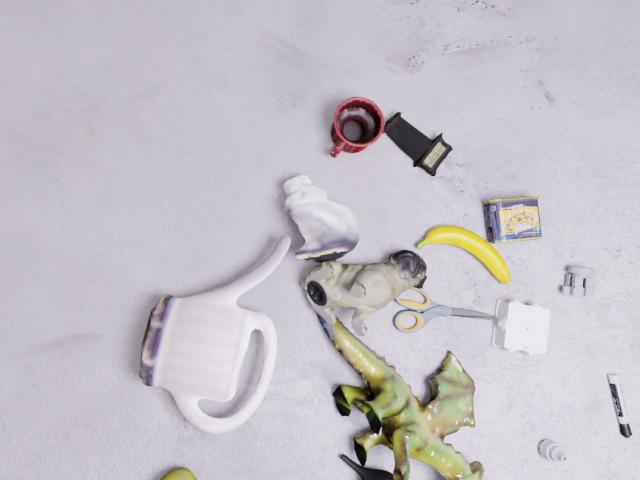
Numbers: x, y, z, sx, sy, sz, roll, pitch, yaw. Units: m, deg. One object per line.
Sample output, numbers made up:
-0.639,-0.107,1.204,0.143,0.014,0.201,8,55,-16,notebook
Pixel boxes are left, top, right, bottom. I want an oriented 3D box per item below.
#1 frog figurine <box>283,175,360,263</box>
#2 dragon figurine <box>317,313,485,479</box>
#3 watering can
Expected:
0.003,-0.046,0.921,0.137,0.121,0.161,2,73,-40,frog figurine
0.164,0.276,0.921,0.244,0.120,0.416,-11,70,-26,dragon figurine
-0.177,0.143,0.876,0.224,0.103,0.350,13,82,-5,watering can
